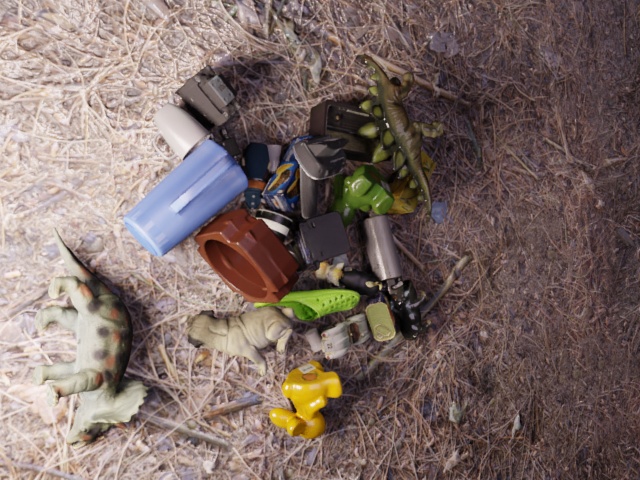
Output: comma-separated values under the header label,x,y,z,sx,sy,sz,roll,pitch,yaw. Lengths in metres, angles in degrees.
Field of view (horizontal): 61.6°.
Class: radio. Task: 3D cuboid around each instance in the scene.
label,x,y,z,sx,sy,sz,roll,pitch,yaw
radio,0.082,-0.279,1.401,0.229,0.073,0.131,3,85,-36

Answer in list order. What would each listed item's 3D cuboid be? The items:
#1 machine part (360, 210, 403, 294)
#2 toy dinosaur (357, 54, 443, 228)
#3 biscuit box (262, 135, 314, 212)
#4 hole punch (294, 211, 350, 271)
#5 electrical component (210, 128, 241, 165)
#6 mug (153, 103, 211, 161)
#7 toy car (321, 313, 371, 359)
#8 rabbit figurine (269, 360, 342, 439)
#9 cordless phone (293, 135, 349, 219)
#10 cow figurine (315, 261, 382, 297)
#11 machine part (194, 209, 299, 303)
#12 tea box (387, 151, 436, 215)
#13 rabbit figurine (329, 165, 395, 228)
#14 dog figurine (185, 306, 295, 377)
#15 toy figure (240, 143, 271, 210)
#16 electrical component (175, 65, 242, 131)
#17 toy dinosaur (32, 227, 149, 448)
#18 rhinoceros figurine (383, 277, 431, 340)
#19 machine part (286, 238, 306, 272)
label,x,y,z,sx,sy,sz,roll,pitch,yaw
machine part,0.161,0.024,1.412,0.079,0.079,0.243,-6,80,-35
toy dinosaur,0.210,-0.266,1.389,0.198,0.105,0.471,-32,95,-25
biscuit box,-0.062,-0.159,1.267,0.062,0.059,0.203,59,43,-43
hole punch,-0.003,-0.004,1.317,0.116,0.092,0.142,-16,93,-21
electrical component,-0.216,-0.204,1.218,0.063,0.021,0.094,-29,103,-33
mug,-0.305,-0.224,1.129,0.109,0.081,0.107,-43,94,-13
toy car,0.065,0.234,1.332,0.201,0.056,0.073,-15,95,-56
rabbit figurine,-0.027,0.392,1.247,0.162,0.122,0.173,-23,118,-41
cordless phone,0.003,-0.147,1.257,0.146,0.089,0.184,-27,124,-54
cow figurine,0.072,0.100,1.348,0.167,0.098,0.068,20,81,-33
machine part,-0.153,0.036,1.132,0.201,0.201,0.087,51,59,-20
tea box,0.240,-0.157,1.488,0.068,0.098,0.169,39,64,-27
rabbit figurine,0.078,-0.109,1.351,0.121,0.170,0.159,29,29,-32
dog figurine,-0.168,0.179,1.145,0.190,0.121,0.172,36,83,-27
toy figure,-0.149,-0.145,1.239,0.057,0.064,0.154,16,79,-74
electrical component,-0.235,-0.302,1.146,0.114,0.134,0.058,48,61,-20
toy dinosaur,-0.414,0.183,0.996,0.192,0.131,0.404,12,75,-47
rhinoceros figurine,0.234,0.179,1.475,0.112,0.073,0.190,-22,101,-23
machine part,-0.077,0.060,1.278,0.139,0.039,0.084,-53,124,-41
